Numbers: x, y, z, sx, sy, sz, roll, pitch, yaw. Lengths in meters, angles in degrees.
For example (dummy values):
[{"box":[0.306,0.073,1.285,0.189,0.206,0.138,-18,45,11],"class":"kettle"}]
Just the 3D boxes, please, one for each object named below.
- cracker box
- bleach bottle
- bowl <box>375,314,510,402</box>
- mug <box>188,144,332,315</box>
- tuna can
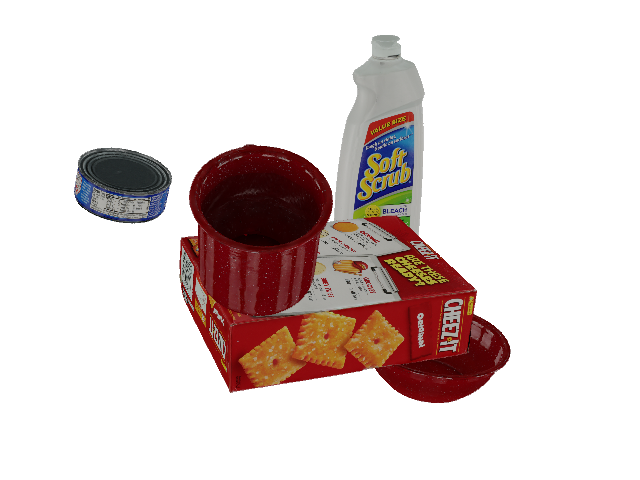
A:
[{"box":[0.001,0.049,0.921,0.213,0.072,0.164,-6,27,-20],"class":"cracker box"},{"box":[0.061,-0.096,1.160,0.102,0.251,0.068,-4,25,-7],"class":"bleach bottle"},{"box":[0.117,0.125,1.134,0.162,0.055,0.162,5,24,-3],"class":"bowl"},{"box":[-0.044,-0.012,0.726,0.093,0.117,0.081,-5,-39,-10],"class":"mug"},{"box":[-0.181,-0.051,0.979,0.086,0.034,0.086,13,28,-7],"class":"tuna can"}]
